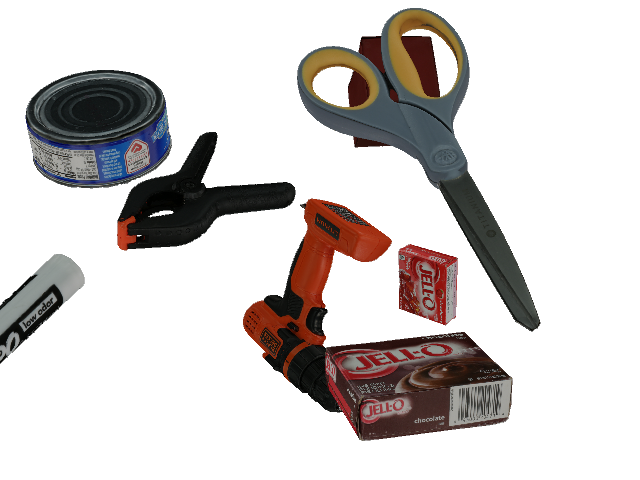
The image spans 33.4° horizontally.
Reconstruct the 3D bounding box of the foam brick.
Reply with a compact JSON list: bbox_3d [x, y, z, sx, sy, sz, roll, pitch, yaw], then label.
[{"bbox_3d":[0.052,-0.108,0.782,0.053,0.051,0.078,-3,-20,-7],"label":"foam brick"}]

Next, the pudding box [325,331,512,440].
[{"bbox_3d":[0.068,0.102,0.763,0.113,0.039,0.090,-3,18,-14],"label":"pudding box"}]

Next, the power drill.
[{"bbox_3d":[0.003,0.064,1.124,0.057,0.188,0.185,12,19,-43],"label":"power drill"}]

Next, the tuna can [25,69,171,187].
[{"bbox_3d":[-0.136,-0.070,0.653,0.086,0.034,0.086,-1,39,0],"label":"tuna can"}]

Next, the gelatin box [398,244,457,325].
[{"bbox_3d":[0.136,0.056,1.363,0.073,0.089,0.030,18,33,35],"label":"gelatin box"}]

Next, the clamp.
[{"bbox_3d":[-0.122,-0.045,0.978,0.171,0.039,0.120,-22,44,-33],"label":"clamp"}]

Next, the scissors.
[{"bbox_3d":[0.039,-0.038,0.501,0.096,0.201,0.016,-6,-39,4],"label":"scissors"}]

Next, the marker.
[{"bbox_3d":[-0.143,0.049,0.441,0.020,0.020,0.121,0,36,39],"label":"marker"}]
